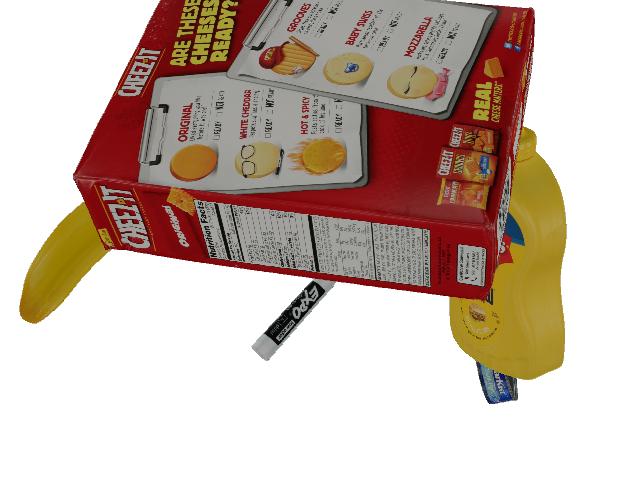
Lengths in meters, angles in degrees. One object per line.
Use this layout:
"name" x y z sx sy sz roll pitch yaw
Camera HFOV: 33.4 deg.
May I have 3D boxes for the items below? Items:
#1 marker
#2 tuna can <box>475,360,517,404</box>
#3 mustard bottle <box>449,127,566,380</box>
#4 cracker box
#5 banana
"marker" -0.013 0.055 0.930 0.020 0.121 0.020 39 -16 13
"tuna can" 0.209 0.150 1.268 0.034 0.086 0.086 -13 -3 15
"mustard bottle" 0.130 -0.004 0.748 0.058 0.192 0.096 -17 29 -25
"cracker box" -0.001 -0.060 0.581 0.214 0.164 0.072 7 -38 13
"banana" -0.130 -0.009 0.735 0.198 0.069 0.037 -23 6 5
